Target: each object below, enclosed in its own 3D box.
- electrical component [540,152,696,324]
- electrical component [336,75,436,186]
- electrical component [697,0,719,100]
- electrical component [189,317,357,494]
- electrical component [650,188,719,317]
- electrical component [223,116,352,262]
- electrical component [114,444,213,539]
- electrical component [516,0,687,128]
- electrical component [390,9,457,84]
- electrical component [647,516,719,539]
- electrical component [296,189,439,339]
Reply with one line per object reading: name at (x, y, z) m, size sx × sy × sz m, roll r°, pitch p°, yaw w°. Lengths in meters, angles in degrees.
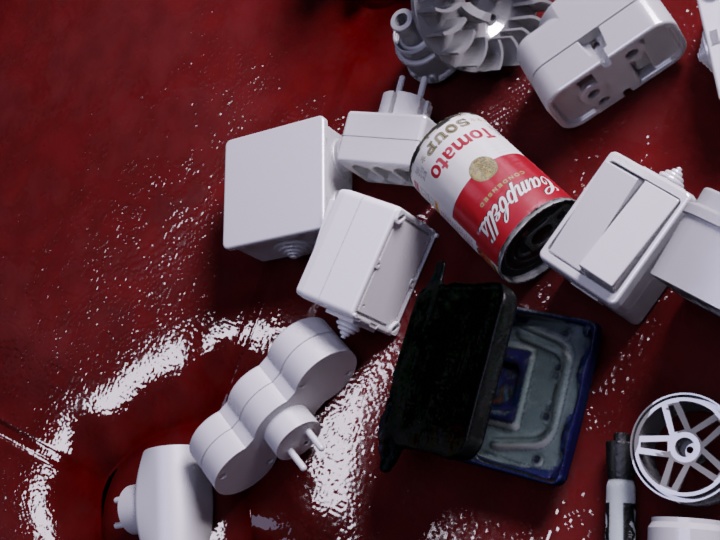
electrical component at (0.165, -0.026, 0.657) m, size 0.062 × 0.061 × 0.096 m, roll 38°, pitch 95°, yaw 34°
electrical component at (0.030, -0.104, 0.771) m, size 0.066 × 0.047 × 0.076 m, roll 8°, pitch 79°, yaw 33°
electrical component at (0.255, -0.142, 0.647) m, size 0.100 × 0.048 × 0.099 m, roll -16°, pitch 68°, yaw 27°
electrical component at (-0.052, 0.107, 0.750) m, size 0.138 × 0.052 × 0.073 m, roll -49°, pitch 57°, yaw 9°
electrical component at (0.231, 0.008, 0.597) m, size 0.113 × 0.078 × 0.057 m, roll 32°, pitch 95°, yaw 34°
electrical component at (-0.052, -0.057, 0.804) m, size 0.100 × 0.048 × 0.099 m, roll -11°, pitch 69°, yaw 28°
electrical component at (-0.151, 0.174, 0.793) m, size 0.079 × 0.043 × 0.077 m, roll -16°, pitch 67°, yaw 27°
electrical component at (0.155, -0.147, 0.706) m, size 0.095 × 0.054 × 0.059 m, roll -34°, pitch 60°, yaw 18°
electrical component at (0.044, -0.166, 0.773) m, size 0.048 × 0.062 × 0.048 m, roll -10°, pitch 70°, yaw 28°
electrical component at (0.182, 0.166, 0.596) m, size 0.045 × 0.045 × 0.055 m, roll -4°, pitch 72°, yaw 30°
electrical component at (0.000, 0.000, 0.747) m, size 0.061 × 0.062 × 0.096 m, roll 21°, pitch 86°, yaw 34°
